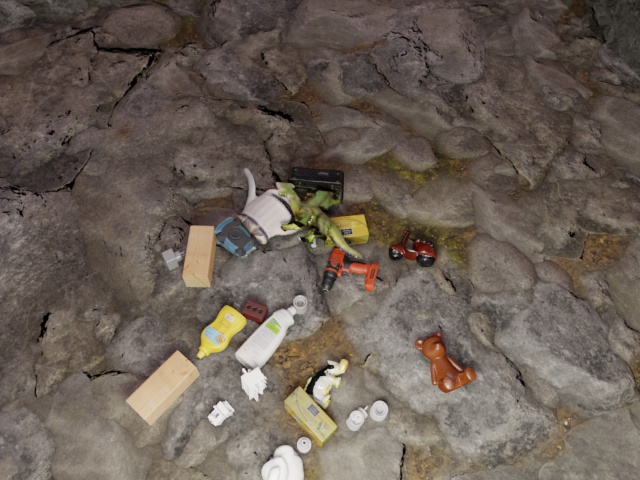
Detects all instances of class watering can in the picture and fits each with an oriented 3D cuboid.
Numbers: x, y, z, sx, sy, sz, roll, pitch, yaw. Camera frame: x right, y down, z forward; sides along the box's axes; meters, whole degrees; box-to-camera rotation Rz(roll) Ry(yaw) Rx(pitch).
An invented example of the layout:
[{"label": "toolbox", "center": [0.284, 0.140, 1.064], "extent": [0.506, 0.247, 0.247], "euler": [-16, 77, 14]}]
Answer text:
[{"label": "watering can", "center": [-0.231, -0.125, 1.993], "extent": [0.350, 0.102, 0.228], "euler": [39, 63, 17]}]

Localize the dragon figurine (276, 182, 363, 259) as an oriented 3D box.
[{"label": "dragon figurine", "center": [0.006, -0.097, 1.927], "extent": [0.410, 0.119, 0.248], "euler": [26, 55, 0]}]

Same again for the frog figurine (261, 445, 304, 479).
[{"label": "frog figurine", "center": [-0.104, 0.658, 1.470], "extent": [0.123, 0.156, 0.140], "euler": [8, 58, 0]}]
